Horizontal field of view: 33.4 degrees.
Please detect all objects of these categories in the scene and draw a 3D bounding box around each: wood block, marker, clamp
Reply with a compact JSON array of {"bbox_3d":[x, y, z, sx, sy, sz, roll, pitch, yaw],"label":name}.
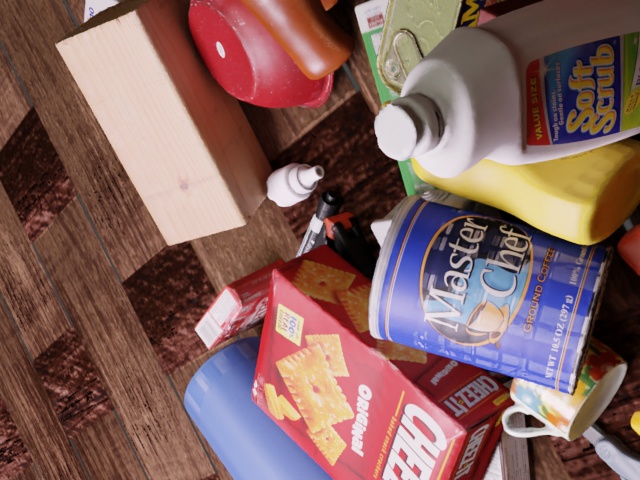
[{"bbox_3d":[-0.132,-0.111,0.948,0.091,0.090,0.206,-14,115,27],"label":"wood block"},{"bbox_3d":[-0.006,0.001,0.977,0.020,0.020,0.121,45,136,24],"label":"marker"},{"bbox_3d":[0.030,0.063,0.951,0.120,0.039,0.171,20,123,36],"label":"clamp"}]

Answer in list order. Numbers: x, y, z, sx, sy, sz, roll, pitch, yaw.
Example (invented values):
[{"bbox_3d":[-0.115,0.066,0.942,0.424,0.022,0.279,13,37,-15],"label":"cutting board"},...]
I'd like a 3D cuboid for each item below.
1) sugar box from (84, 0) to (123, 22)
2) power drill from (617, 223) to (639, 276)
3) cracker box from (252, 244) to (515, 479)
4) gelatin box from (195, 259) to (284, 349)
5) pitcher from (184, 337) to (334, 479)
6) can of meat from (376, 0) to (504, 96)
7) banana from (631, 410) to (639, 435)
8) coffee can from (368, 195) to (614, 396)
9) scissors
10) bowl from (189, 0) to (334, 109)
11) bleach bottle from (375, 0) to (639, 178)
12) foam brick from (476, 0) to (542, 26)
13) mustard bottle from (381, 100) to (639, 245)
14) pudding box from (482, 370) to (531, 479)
[{"bbox_3d":[-0.166,-0.181,1.047,0.176,0.048,0.093,41,134,32],"label":"sugar box"},{"bbox_3d":[0.260,-0.036,0.632,0.184,0.057,0.188,50,138,20],"label":"power drill"},{"bbox_3d":[0.040,0.131,0.885,0.214,0.071,0.164,39,136,30],"label":"cracker box"},{"bbox_3d":[-0.072,0.063,1.038,0.030,0.073,0.089,54,138,13],"label":"gelatin box"},{"bbox_3d":[-0.020,0.214,1.022,0.243,0.144,0.149,46,124,28],"label":"pitcher"},{"bbox_3d":[0.092,-0.151,0.723,0.057,0.083,0.102,36,132,32],"label":"can of meat"},{"bbox_3d":[0.288,0.111,0.693,0.198,0.037,0.069,-44,57,47],"label":"banana"},{"bbox_3d":[0.115,0.036,0.720,0.140,0.102,0.103,15,122,17],"label":"coffee can"},{"bbox_3d":[0.232,0.153,0.788,0.202,0.016,0.096,56,138,13],"label":"scissors"},{"bbox_3d":[-0.061,-0.169,0.888,0.162,0.055,0.162,44,155,26],"label":"bowl"},{"bbox_3d":[0.125,-0.084,0.608,0.068,0.250,0.103,30,128,36],"label":"bleach bottle"},{"bbox_3d":[0.141,-0.127,0.705,0.051,0.078,0.053,34,130,31],"label":"foam brick"},{"bbox_3d":[0.121,-0.061,0.732,0.192,0.096,0.058,24,134,33],"label":"mustard bottle"},{"bbox_3d":[0.127,0.154,0.886,0.090,0.039,0.113,12,119,47],"label":"pudding box"}]
